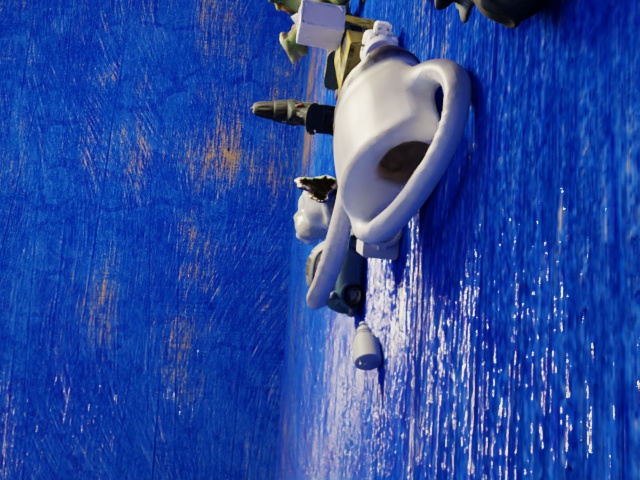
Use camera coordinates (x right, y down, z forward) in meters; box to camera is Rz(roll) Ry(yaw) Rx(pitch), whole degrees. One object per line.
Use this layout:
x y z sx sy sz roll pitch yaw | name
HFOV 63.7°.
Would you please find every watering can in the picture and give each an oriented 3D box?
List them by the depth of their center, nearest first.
0.056 -0.082 0.618 0.340 0.103 0.230 -53 29 41 | watering can

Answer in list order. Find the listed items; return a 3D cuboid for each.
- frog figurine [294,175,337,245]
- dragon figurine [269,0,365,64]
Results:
0.003 -0.057 1.140 0.124 0.138 0.156 -36 -42 -36 | frog figurine
-0.019 -0.575 1.174 0.401 0.243 0.125 101 176 -55 | dragon figurine
